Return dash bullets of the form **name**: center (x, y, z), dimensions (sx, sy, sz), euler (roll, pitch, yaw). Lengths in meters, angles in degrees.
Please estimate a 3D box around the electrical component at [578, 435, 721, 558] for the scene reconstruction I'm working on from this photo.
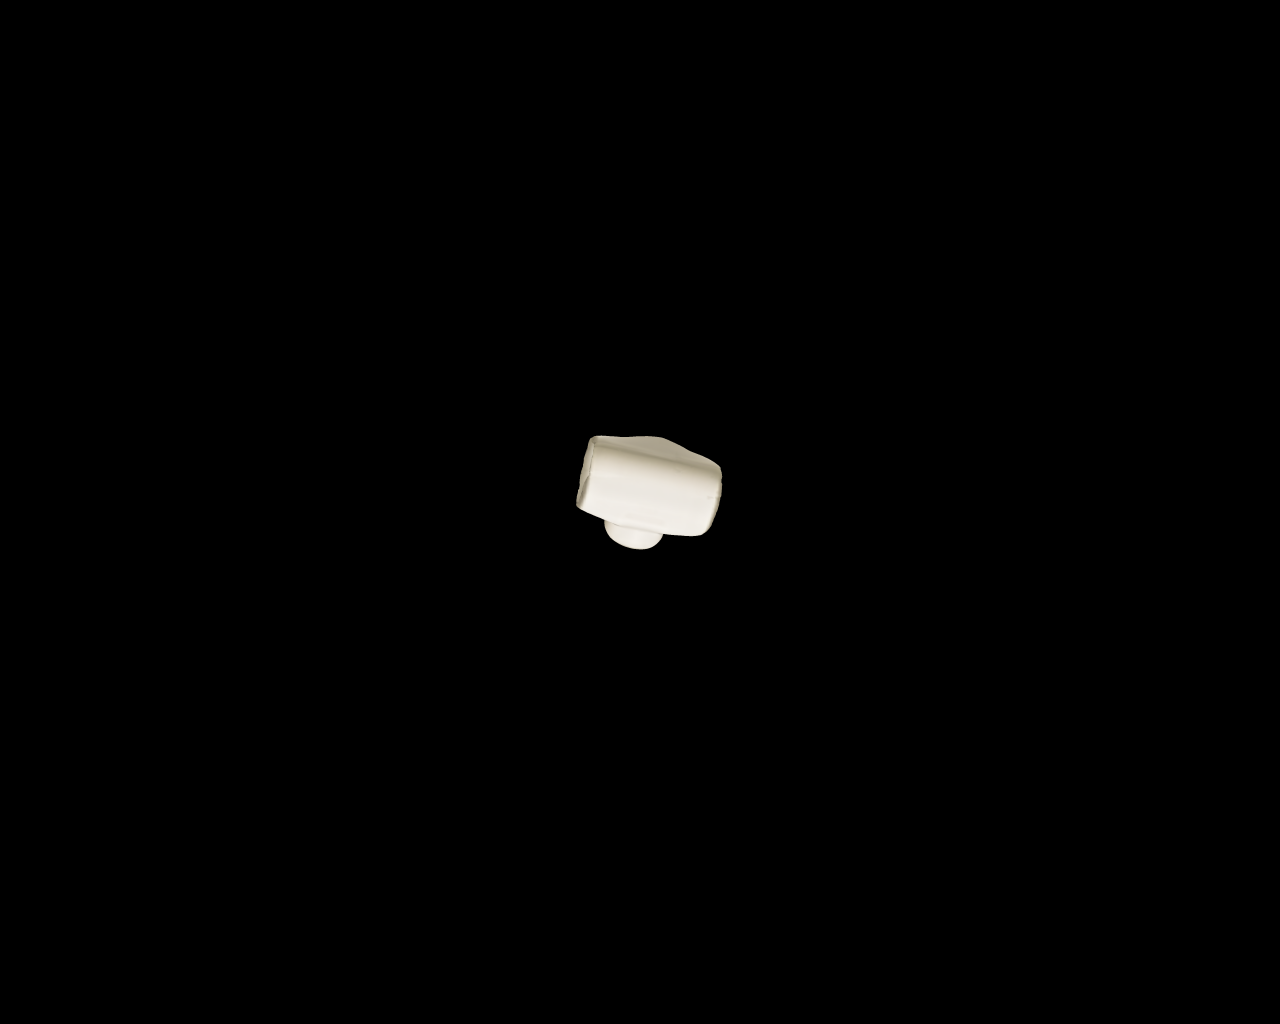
- **electrical component**: center (0.001, -0.003, 0.650), dimensions (0.077, 0.079, 0.043), euler (12, 40, -10)
